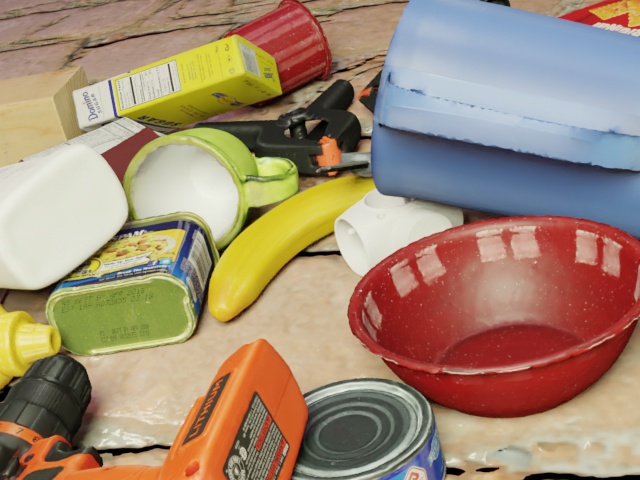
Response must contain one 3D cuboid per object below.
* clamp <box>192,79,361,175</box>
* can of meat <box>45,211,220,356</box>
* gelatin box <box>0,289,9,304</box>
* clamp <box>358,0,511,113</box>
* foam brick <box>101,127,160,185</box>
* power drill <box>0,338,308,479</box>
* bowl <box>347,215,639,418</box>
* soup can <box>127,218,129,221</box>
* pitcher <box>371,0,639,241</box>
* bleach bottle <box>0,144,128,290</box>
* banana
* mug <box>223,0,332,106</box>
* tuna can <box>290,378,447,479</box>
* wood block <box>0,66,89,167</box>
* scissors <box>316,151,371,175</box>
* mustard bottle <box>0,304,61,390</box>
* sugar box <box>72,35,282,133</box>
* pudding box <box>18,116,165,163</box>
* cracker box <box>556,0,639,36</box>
[{"bbox_3d":[-0.012,-0.100,0.950,0.164,0.036,0.210,-23,23,-17],"label":"clamp"},{"bbox_3d":[-0.124,0.030,0.715,0.102,0.057,0.084,-10,27,10],"label":"can of meat"},{"bbox_3d":[-0.276,0.044,0.793,0.073,0.030,0.089,-12,25,3],"label":"gelatin box"},{"bbox_3d":[0.097,-0.150,0.925,0.172,0.039,0.120,2,59,58],"label":"clamp"},{"bbox_3d":[-0.153,-0.046,0.873,0.078,0.051,0.053,-33,44,-20],"label":"foam brick"},{"bbox_3d":[-0.101,0.105,0.509,0.188,0.057,0.184,-19,29,24],"label":"power drill"},{"bbox_3d":[0.098,0.046,0.568,0.162,0.055,0.162,-11,25,5],"label":"bowl"},{"bbox_3d":[-0.201,-0.009,0.820,0.102,0.068,0.068,10,34,42],"label":"soup can"},{"bbox_3d":[0.156,-0.064,0.630,0.243,0.145,0.149,14,58,19],"label":"pitcher"},{"bbox_3d":[-0.248,-0.013,0.763,0.251,0.068,0.102,-1,36,47],"label":"bleach bottle"},{"bbox_3d":[-0.014,-0.004,0.750,0.197,0.037,0.070,-30,28,-31],"label":"banana"},{"bbox_3d":[-0.051,-0.187,1.106,0.081,0.093,0.117,-31,-1,-22],"label":"mug"},{"bbox_3d":[0.016,0.103,0.516,0.086,0.034,0.086,-11,25,5],"label":"tuna can"},{"bbox_3d":[-0.328,-0.099,1.048,0.206,0.090,0.090,-8,26,12],"label":"wood block"},{"bbox_3d":[0.051,-0.056,0.778,0.096,0.016,0.201,0,7,4],"label":"scissors"},{"bbox_3d":[-0.257,0.073,0.689,0.192,0.058,0.096,-7,26,14],"label":"mustard bottle"},{"bbox_3d":[-0.135,-0.139,1.015,0.176,0.048,0.093,-18,-12,19],"label":"sugar box"},{"bbox_3d":[-0.195,-0.066,0.935,0.113,0.039,0.090,-25,28,-25],"label":"pudding box"},{"bbox_3d":[0.263,-0.152,0.877,0.213,0.072,0.164,-20,25,-12],"label":"cracker box"}]
